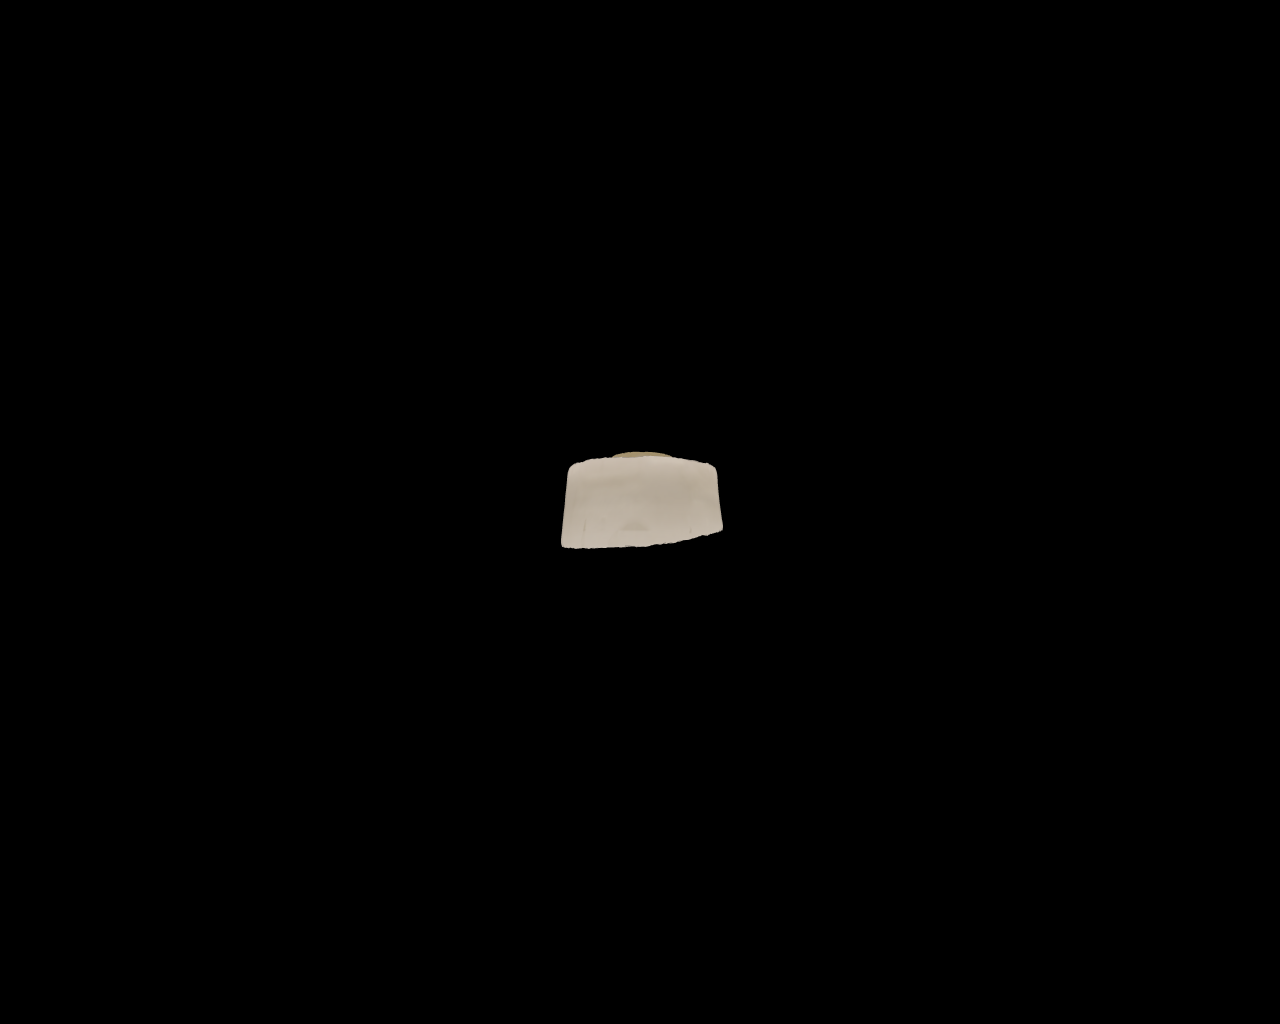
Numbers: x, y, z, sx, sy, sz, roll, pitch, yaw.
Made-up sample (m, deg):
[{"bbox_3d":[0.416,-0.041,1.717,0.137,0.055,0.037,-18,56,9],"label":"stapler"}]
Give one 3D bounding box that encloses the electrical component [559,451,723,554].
[{"bbox_3d":[0.001,-0.003,0.650,0.099,0.064,0.099,0,-7,0],"label":"electrical component"}]
